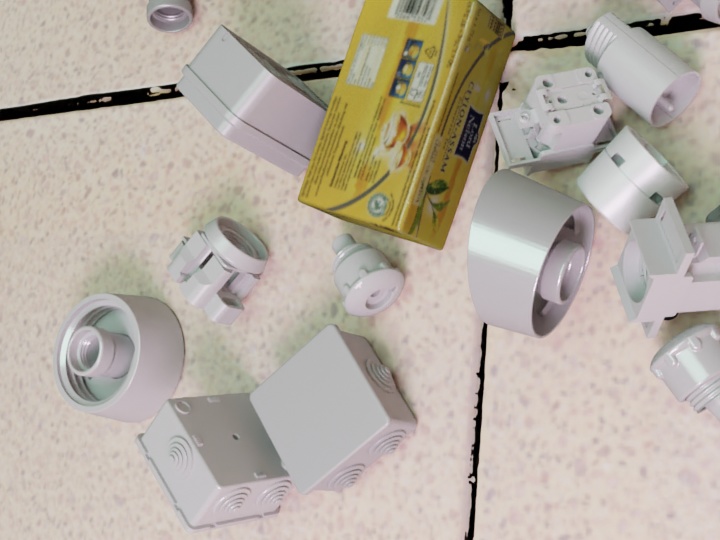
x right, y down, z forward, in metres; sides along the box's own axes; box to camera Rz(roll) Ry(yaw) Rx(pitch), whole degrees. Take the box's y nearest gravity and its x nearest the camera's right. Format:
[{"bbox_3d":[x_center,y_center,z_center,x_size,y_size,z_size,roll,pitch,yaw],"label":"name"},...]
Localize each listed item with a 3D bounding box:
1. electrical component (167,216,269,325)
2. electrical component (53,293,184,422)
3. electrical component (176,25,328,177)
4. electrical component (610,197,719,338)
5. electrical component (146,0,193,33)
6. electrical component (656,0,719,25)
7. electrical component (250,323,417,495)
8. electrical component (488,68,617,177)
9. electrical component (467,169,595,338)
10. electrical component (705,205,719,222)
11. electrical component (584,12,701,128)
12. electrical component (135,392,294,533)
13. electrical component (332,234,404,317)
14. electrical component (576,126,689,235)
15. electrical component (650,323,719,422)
[{"bbox_3d":[-0.109,-0.005,0.848,0.057,0.058,0.078,-49,58,17],"label":"electrical component"},{"bbox_3d":[-0.206,0.070,0.889,0.108,0.060,0.108,-8,76,31],"label":"electrical component"},{"bbox_3d":[-0.075,-0.126,0.820,0.057,0.113,0.078,-49,59,10],"label":"electrical component"},{"bbox_3d":[0.187,-0.001,0.629,0.064,0.081,0.042,-5,53,-8],"label":"electrical component"},{"bbox_3d":[-0.169,-0.240,0.950,0.040,0.040,0.046,-19,63,28],"label":"electrical component"},{"bbox_3d":[0.226,-0.191,0.678,0.078,0.058,0.057,-46,56,16],"label":"electrical component"},{"bbox_3d":[-0.018,0.101,0.770,0.100,0.048,0.099,-42,61,18],"label":"electrical component"},{"bbox_3d":[0.131,-0.098,0.704,0.081,0.063,0.042,-12,69,-13],"label":"electrical component"},{"bbox_3d":[0.107,-0.008,0.687,0.064,0.099,0.099,22,91,27],"label":"electrical component"},{"bbox_3d":[0.236,-0.013,0.644,0.035,0.035,0.061,-36,65,21],"label":"electrical component"},{"bbox_3d":[0.178,-0.135,0.703,0.043,0.043,0.081,-48,59,14],"label":"electrical component"},{"bbox_3d":[-0.101,0.137,0.786,0.099,0.100,0.048,52,120,30],"label":"electrical component"},{"bbox_3d":[0.000,0.000,0.786,0.048,0.048,0.062,-45,53,16],"label":"electrical component"},{"bbox_3d":[0.172,-0.056,0.683,0.047,0.055,0.055,-45,59,20],"label":"electrical component"},{"bbox_3d":[0.207,0.066,0.639,0.048,0.048,0.062,-40,68,19],"label":"electrical component"}]
